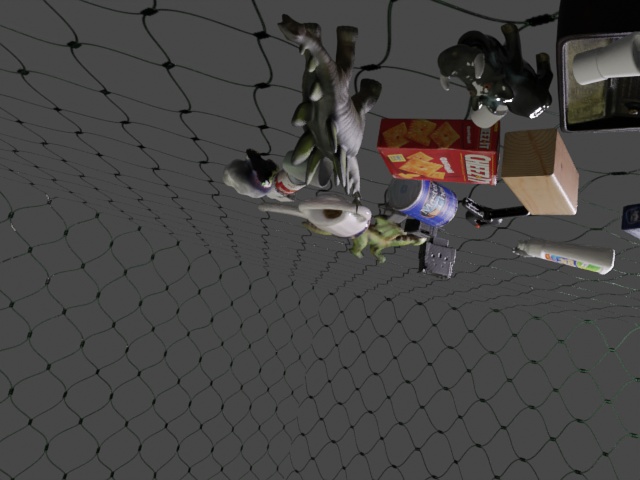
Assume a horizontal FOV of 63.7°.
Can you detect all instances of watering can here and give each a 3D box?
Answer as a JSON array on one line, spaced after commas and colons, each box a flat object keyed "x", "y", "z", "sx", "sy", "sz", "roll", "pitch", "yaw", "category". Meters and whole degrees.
[{"x": 0.005, "y": -0.078, "z": 1.550, "sx": 0.347, "sy": 0.105, "sz": 0.222, "roll": 3, "pitch": 166, "yaw": 31, "category": "watering can"}]

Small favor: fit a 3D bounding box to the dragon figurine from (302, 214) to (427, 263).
[{"x": 0.167, "y": -0.036, "z": 1.691, "sx": 0.409, "sy": 0.125, "sz": 0.238, "roll": 15, "pitch": 150, "yaw": -21, "category": "dragon figurine"}]

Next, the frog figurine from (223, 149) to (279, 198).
[{"x": -0.198, "y": -0.161, "z": 1.343, "sx": 0.158, "sy": 0.123, "sz": 0.138, "roll": -16, "pitch": 171, "yaw": 41, "category": "frog figurine"}]
